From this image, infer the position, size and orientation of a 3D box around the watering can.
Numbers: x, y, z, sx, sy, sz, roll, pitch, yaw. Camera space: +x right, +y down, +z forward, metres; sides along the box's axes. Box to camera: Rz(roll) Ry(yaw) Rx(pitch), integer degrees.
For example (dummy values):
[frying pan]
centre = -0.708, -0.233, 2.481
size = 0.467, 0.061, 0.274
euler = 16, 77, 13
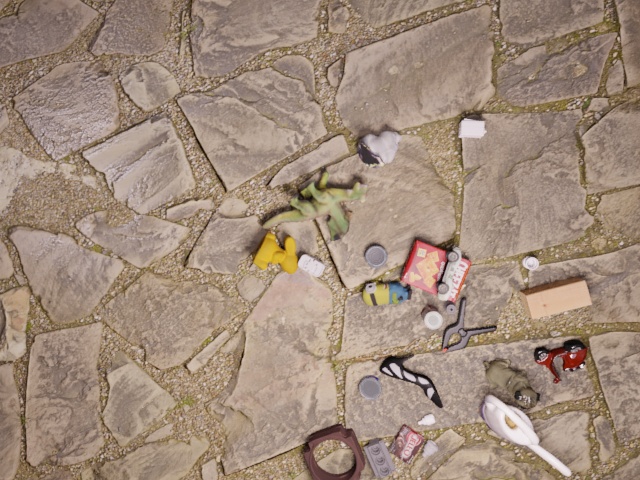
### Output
[watering can]
centre = 0.689, 0.666, 1.786
size = 0.105, 0.222, 0.348
euler = -43, 87, -12

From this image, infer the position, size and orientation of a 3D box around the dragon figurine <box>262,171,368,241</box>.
[dragon figurine]
centre = 0.006, -0.096, 1.916
size = 0.407, 0.123, 0.242
euler = -40, 95, 14

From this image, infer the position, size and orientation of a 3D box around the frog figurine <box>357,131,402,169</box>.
[frog figurine]
centre = 0.220, -0.344, 1.897
size = 0.138, 0.120, 0.162
euler = 35, 59, 12
